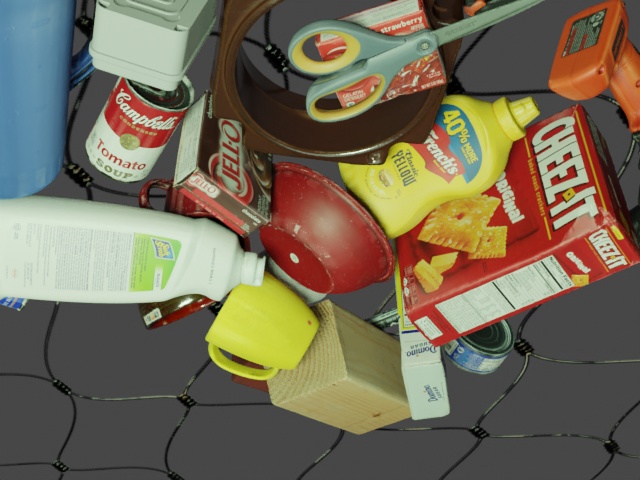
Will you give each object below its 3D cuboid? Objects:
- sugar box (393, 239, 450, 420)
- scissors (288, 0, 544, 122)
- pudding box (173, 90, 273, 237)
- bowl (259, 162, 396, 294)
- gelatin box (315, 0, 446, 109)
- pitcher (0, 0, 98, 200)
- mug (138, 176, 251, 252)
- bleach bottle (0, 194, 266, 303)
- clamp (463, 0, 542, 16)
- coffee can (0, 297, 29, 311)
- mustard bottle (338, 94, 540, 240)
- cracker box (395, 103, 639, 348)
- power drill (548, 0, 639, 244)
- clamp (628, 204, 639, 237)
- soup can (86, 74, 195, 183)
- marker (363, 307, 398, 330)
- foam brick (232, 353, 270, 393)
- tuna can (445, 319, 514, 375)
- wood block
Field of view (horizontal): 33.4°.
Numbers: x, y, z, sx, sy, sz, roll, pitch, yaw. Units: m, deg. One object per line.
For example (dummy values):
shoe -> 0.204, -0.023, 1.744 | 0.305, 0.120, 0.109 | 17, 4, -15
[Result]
sugar box -> 0.105, 0.086, 1.099 | 0.048, 0.176, 0.093 | -9, 136, 6
scissors -> 0.062, -0.158, 0.807 | 0.202, 0.016, 0.096 | -32, 126, 24
pudding box -> -0.087, -0.070, 0.983 | 0.039, 0.113, 0.090 | -33, 128, 28
bowl -> -0.007, 0.001, 1.034 | 0.162, 0.055, 0.162 | 35, 156, 18
gelatin box -> 0.048, -0.147, 0.849 | 0.089, 0.030, 0.073 | -15, 132, 12
pitcher -> -0.260, -0.154, 0.898 | 0.149, 0.145, 0.243 | 15, 138, 1
mug -> -0.124, -0.025, 1.051 | 0.117, 0.081, 0.093 | 21, 131, -21
bleach bottle -> -0.177, 0.019, 0.985 | 0.250, 0.068, 0.103 | 8, 111, -3
clamp -> 0.194, -0.238, 0.876 | 0.120, 0.039, 0.172 | 33, 129, -23
coffee can -> -0.348, 0.001, 1.057 | 0.140, 0.103, 0.103 | 20, 131, -21
mustard bottle -> 0.116, -0.080, 0.995 | 0.192, 0.096, 0.058 | -28, 166, 23
cracker box -> 0.176, -0.015, 1.010 | 0.214, 0.164, 0.072 | -26, 132, 23
power drill -> 0.273, -0.100, 0.928 | 0.057, 0.184, 0.187 | -17, 129, 41
clamp -> 0.385, -0.045, 1.074 | 0.164, 0.036, 0.210 | 9, 134, -11
soup can -> -0.166, -0.109, 0.976 | 0.068, 0.068, 0.102 | 21, 132, -21
marker -> 0.093, 0.083, 1.208 | 0.121, 0.020, 0.020 | -24, 131, 21
foam brick -> -0.065, 0.124, 1.204 | 0.053, 0.078, 0.051 | 21, 129, -21
tuna can -> 0.172, 0.105, 1.185 | 0.086, 0.086, 0.034 | 15, 131, -16
wood block -> 0.026, 0.145, 1.169 | 0.091, 0.090, 0.205 | -23, 153, 19
